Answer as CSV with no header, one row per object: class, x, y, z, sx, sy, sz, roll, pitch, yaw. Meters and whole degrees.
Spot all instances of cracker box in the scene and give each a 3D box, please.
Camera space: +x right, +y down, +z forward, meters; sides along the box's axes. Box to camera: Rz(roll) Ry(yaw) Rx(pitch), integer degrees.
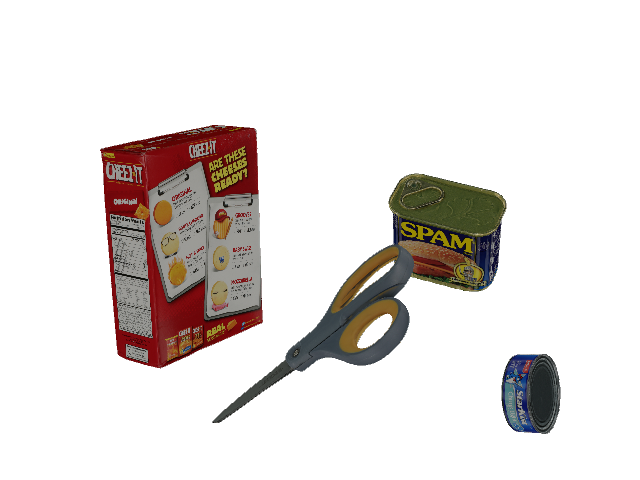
cracker box,-0.136,0.001,1.078,0.072,0.214,0.163,8,18,35

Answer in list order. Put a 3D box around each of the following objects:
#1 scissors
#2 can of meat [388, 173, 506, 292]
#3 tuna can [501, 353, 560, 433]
scissors,-0.005,0.086,0.735,0.016,0.202,0.096,35,16,-26
can of meat,0.115,-0.005,0.978,0.102,0.084,0.057,15,50,19
tuna can,0.228,0.166,1.157,0.034,0.086,0.086,-3,-2,34
